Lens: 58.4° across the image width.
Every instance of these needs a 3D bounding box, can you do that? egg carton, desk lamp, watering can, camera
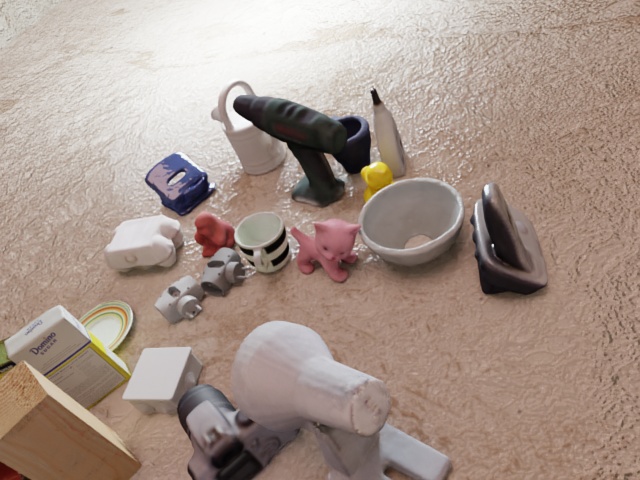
[{"bbox_3d":[-0.341,0.010,1.106,0.150,0.070,0.107,-8,45,18],"label":"egg carton"},{"bbox_3d":[0.023,0.197,0.638,0.202,0.214,0.118,17,57,37],"label":"desk lamp"},{"bbox_3d":[-0.156,-0.237,1.174,0.172,0.194,0.101,1,48,26],"label":"watering can"},{"bbox_3d":[-0.125,0.237,0.753,0.143,0.101,0.136,-39,44,-15],"label":"camera"}]

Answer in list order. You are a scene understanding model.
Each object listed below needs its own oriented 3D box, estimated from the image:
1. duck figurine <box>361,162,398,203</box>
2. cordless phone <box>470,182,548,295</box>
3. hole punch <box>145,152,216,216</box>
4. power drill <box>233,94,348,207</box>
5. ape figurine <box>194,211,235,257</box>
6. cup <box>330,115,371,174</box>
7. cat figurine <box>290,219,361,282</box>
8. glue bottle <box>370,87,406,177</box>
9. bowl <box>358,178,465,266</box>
[{"bbox_3d":[0.110,-0.093,0.983,0.077,0.086,0.104,-40,44,-16],"label":"duck figurine"},{"bbox_3d":[0.248,-0.026,0.776,0.094,0.185,0.147,-13,44,14],"label":"cordless phone"},{"bbox_3d":[-0.292,-0.121,1.198,0.100,0.091,0.109,26,63,41],"label":"hole punch"},{"bbox_3d":[-0.040,-0.163,1.034,0.228,0.209,0.076,16,56,36],"label":"power drill"},{"bbox_3d":[-0.198,-0.015,1.047,0.076,0.092,0.077,-38,43,-13],"label":"ape figurine"},{"bbox_3d":[0.054,-0.180,1.091,0.091,0.095,0.117,-28,42,-3],"label":"cup"},{"bbox_3d":[0.008,0.003,0.911,0.127,0.118,0.067,10,53,33],"label":"cat figurine"},{"bbox_3d":[0.117,-0.197,1.019,0.037,0.173,0.078,-8,45,18],"label":"glue bottle"},{"bbox_3d":[0.147,-0.017,0.898,0.167,0.075,0.167,-13,43,13],"label":"bowl"}]
